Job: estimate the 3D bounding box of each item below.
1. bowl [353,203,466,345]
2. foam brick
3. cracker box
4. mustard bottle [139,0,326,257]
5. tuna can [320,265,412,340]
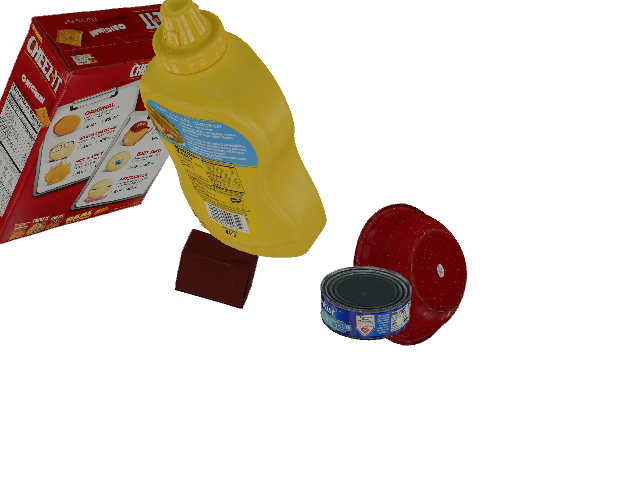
[{"bbox_3d":[0.113,0.036,1.190,0.161,0.162,0.055,0,-6,-42],"label":"bowl"},{"bbox_3d":[-0.111,0.030,1.146,0.078,0.051,0.053,16,30,1],"label":"foam brick"},{"bbox_3d":[-0.197,-0.103,0.922,0.163,0.072,0.214,-20,-25,-45],"label":"cracker box"},{"bbox_3d":[-0.059,-0.070,0.648,0.096,0.058,0.191,22,-28,28],"label":"mustard bottle"},{"bbox_3d":[0.042,0.058,1.001,0.086,0.034,0.086,1,27,-1],"label":"tuna can"}]
